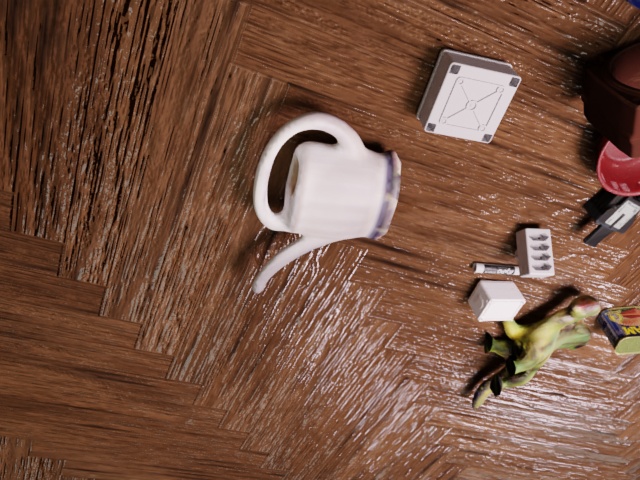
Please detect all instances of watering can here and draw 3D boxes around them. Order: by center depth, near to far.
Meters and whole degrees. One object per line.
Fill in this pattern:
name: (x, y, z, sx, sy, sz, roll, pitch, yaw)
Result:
watering can: (0.002, -0.041, 0.818, 0.224, 0.106, 0.339, 5, 128, -11)

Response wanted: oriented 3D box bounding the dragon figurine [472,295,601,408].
dragon figurine: (0.480, 0.245, 1.115, 0.243, 0.125, 0.400, -7, 139, -10)
